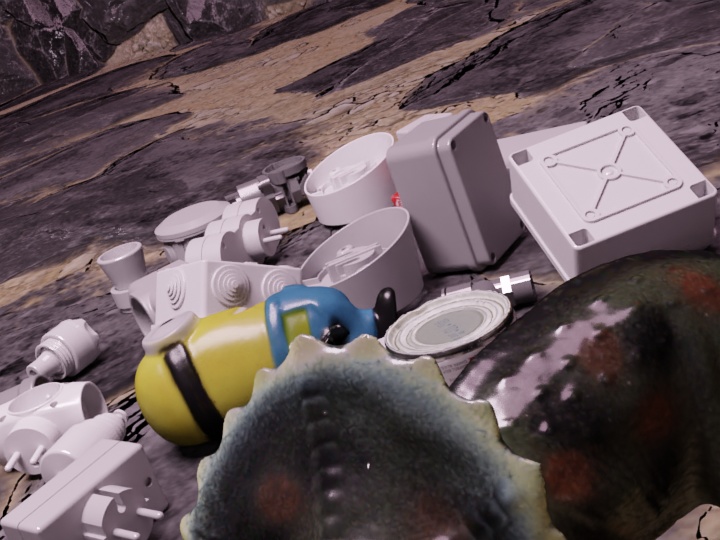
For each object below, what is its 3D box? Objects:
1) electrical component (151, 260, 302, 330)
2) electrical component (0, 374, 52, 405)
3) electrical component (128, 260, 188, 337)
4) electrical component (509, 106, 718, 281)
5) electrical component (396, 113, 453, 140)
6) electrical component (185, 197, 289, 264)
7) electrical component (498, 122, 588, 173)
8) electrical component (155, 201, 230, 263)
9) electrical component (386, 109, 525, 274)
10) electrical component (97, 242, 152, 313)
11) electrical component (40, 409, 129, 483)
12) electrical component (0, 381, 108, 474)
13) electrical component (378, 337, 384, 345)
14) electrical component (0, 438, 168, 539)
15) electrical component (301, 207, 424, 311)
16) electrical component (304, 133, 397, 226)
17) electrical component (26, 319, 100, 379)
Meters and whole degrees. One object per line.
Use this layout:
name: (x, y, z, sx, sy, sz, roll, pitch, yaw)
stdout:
electrical component: (-0.099, 0.022, 0.808, 0.100, 0.048, 0.100, 5, -9, -34)
electrical component: (-0.260, 0.106, 0.828, 0.046, 0.040, 0.040, -21, 19, 10)
electrical component: (-0.153, 0.032, 0.900, 0.059, 0.053, 0.095, -28, 22, -24)
electrical component: (0.174, -0.049, 0.752, 0.109, 0.056, 0.108, -22, 48, -6)
electrical component: (0.060, -0.116, 1.073, 0.047, 0.065, 0.077, -34, 24, -35)
electrical component: (-0.102, -0.027, 1.009, 0.074, 0.052, 0.138, -11, 21, 22)
electrical component: (0.153, -0.084, 0.930, 0.100, 0.048, 0.099, -10, 22, 25)
electrical component: (-0.161, -0.034, 1.083, 0.080, 0.051, 0.080, -17, 20, 6)
electrical component: (0.078, -0.061, 0.847, 0.057, 0.113, 0.078, -7, 23, 37)
electrical component: (-0.218, 0.007, 1.021, 0.045, 0.055, 0.045, -17, 20, 6)
electrical component: (-0.179, 0.119, 0.717, 0.040, 0.040, 0.078, -10, 22, 25)
electrical component: (-0.227, 0.117, 0.759, 0.077, 0.044, 0.079, -16, 20, 9)
electrical component: (0.010, 0.078, 0.622, 0.096, 0.061, 0.061, -17, 20, 6)
electrical component: (-0.145, 0.142, 0.618, 0.076, 0.047, 0.083, 0, 27, 39)
electrical component: (0.000, 0.000, 0.829, 0.099, 0.064, 0.099, -17, 20, 6)
electrical component: (-0.005, -0.087, 1.058, 0.099, 0.064, 0.099, -17, 20, 6)
electrical component: (-0.252, 0.071, 0.903, 0.043, 0.043, 0.062, -4, 26, 36)
